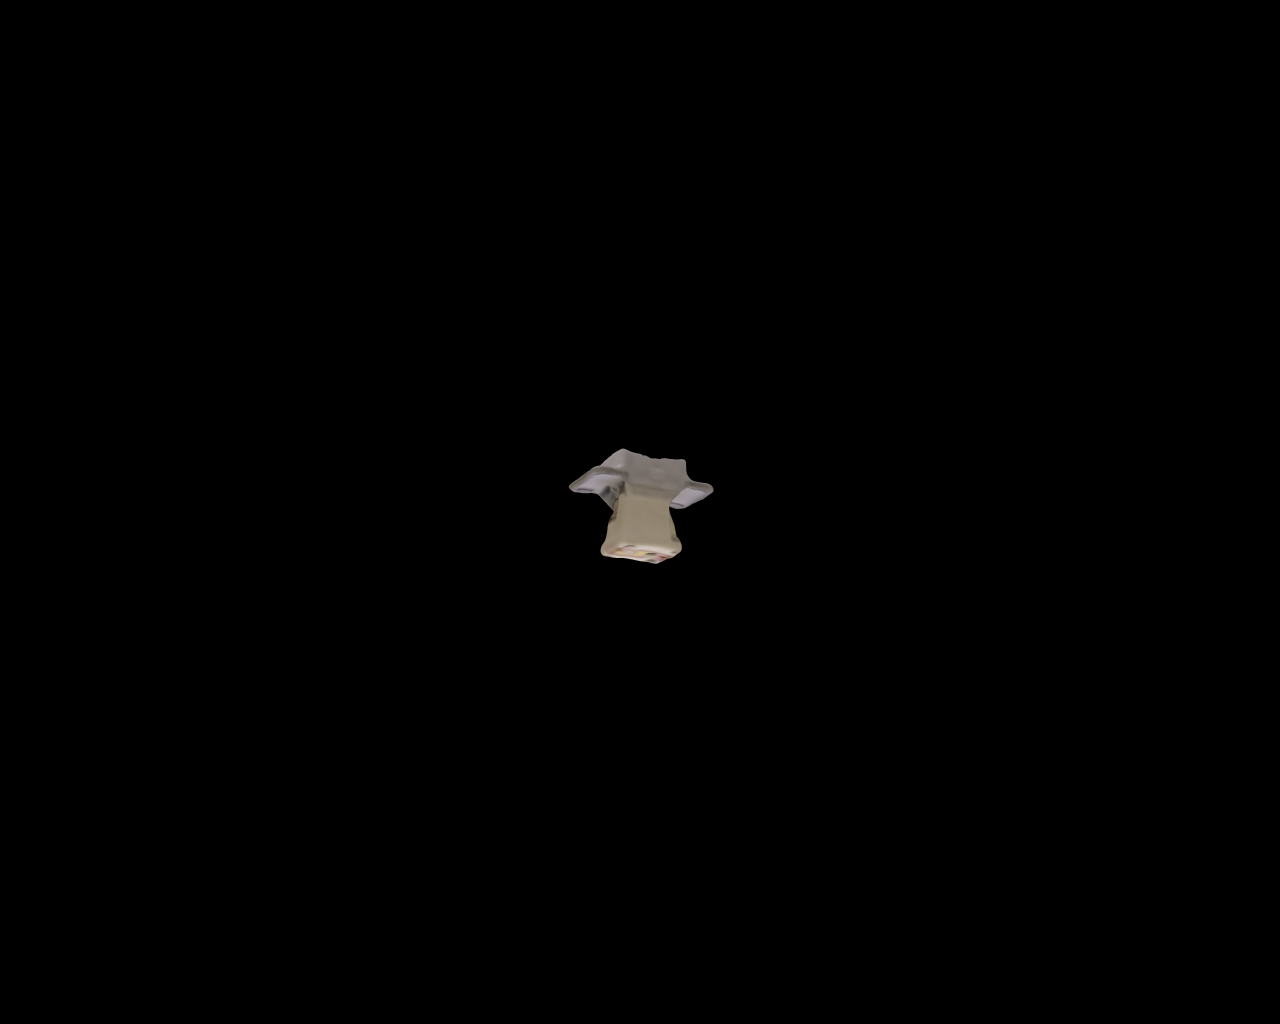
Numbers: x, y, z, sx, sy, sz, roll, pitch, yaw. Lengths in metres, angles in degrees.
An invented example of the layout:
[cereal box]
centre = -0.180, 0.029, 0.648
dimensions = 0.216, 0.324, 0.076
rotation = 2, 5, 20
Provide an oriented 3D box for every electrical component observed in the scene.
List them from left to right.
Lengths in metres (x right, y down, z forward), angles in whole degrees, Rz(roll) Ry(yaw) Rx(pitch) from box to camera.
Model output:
[electrical component]
centre = 0.001, -0.003, 0.650
dimensions = 0.081, 0.064, 0.042
rotation = 8, -19, -24
